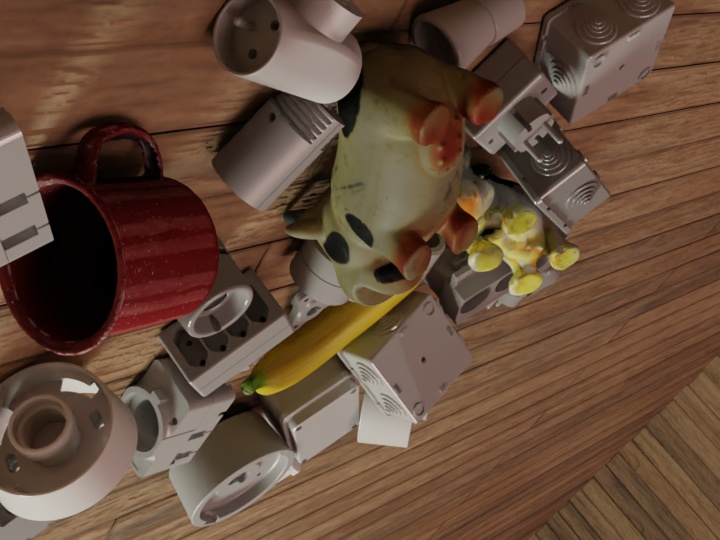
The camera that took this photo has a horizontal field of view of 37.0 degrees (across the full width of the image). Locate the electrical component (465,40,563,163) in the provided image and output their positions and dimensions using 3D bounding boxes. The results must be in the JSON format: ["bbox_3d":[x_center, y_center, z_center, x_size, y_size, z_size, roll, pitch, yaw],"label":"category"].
[{"bbox_3d":[0.111,-0.109,0.762,0.066,0.076,0.047,-44,157,12],"label":"electrical component"}]

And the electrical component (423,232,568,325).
[{"bbox_3d":[0.119,-0.013,0.978,0.121,0.063,0.078,-30,156,-21],"label":"electrical component"}]

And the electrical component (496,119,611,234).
[{"bbox_3d":[0.143,-0.085,0.830,0.048,0.099,0.100,-39,153,13],"label":"electrical component"}]

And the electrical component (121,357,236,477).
[{"bbox_3d":[-0.146,0.110,0.818,0.056,0.050,0.089,-10,144,-50],"label":"electrical component"}]

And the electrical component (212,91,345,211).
[{"bbox_3d":[-0.043,-0.078,0.627,0.081,0.043,0.043,-44,157,13],"label":"electrical component"}]

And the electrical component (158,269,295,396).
[{"bbox_3d":[-0.093,0.052,0.794,0.083,0.047,0.075,-36,158,-7],"label":"electrical component"}]

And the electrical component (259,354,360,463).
[{"bbox_3d":[-0.045,0.123,0.991,0.078,0.057,0.113,-33,157,-15],"label":"electrical component"}]

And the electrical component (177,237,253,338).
[{"bbox_3d":[-0.103,0.011,0.700,0.055,0.047,0.055,-33,157,-16],"label":"electrical component"}]

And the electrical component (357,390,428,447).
[{"bbox_3d":[0.038,0.118,1.034,0.108,0.060,0.108,11,90,-85],"label":"electrical component"}]

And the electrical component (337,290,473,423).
[{"bbox_3d":[0.042,0.074,0.945,0.099,0.048,0.099,-47,121,-20],"label":"electrical component"}]

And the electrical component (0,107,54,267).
[{"bbox_3d":[-0.180,-0.040,0.479,0.056,0.050,0.089,-30,156,-21],"label":"electrical component"}]

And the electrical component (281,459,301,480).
[{"bbox_3d":[-0.093,0.194,1.073,0.062,0.048,0.048,-34,158,4],"label":"electrical component"}]

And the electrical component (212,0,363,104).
[{"bbox_3d":[-0.025,-0.128,0.559,0.079,0.043,0.077,-48,156,20],"label":"electrical component"}]

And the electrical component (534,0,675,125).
[{"bbox_3d":[0.179,-0.165,0.799,0.100,0.048,0.099,-33,157,-15],"label":"electrical component"}]

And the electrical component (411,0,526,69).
[{"bbox_3d":[0.070,-0.152,0.666,0.065,0.044,0.044,-36,158,-21],"label":"electrical component"}]

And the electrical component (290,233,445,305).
[{"bbox_3d":[0.000,0.000,0.832,0.138,0.052,0.073,-13,146,-48],"label":"electrical component"}]

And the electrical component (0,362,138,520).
[{"bbox_3d":[-0.195,0.109,0.686,0.099,0.099,0.064,-33,151,-14],"label":"electrical component"}]

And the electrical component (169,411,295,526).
[{"bbox_3d":[-0.120,0.172,0.965,0.108,0.060,0.108,-32,157,-16],"label":"electrical component"}]

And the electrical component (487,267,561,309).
[{"bbox_3d":[0.160,0.012,1.115,0.077,0.043,0.079,-8,143,-52],"label":"electrical component"}]
